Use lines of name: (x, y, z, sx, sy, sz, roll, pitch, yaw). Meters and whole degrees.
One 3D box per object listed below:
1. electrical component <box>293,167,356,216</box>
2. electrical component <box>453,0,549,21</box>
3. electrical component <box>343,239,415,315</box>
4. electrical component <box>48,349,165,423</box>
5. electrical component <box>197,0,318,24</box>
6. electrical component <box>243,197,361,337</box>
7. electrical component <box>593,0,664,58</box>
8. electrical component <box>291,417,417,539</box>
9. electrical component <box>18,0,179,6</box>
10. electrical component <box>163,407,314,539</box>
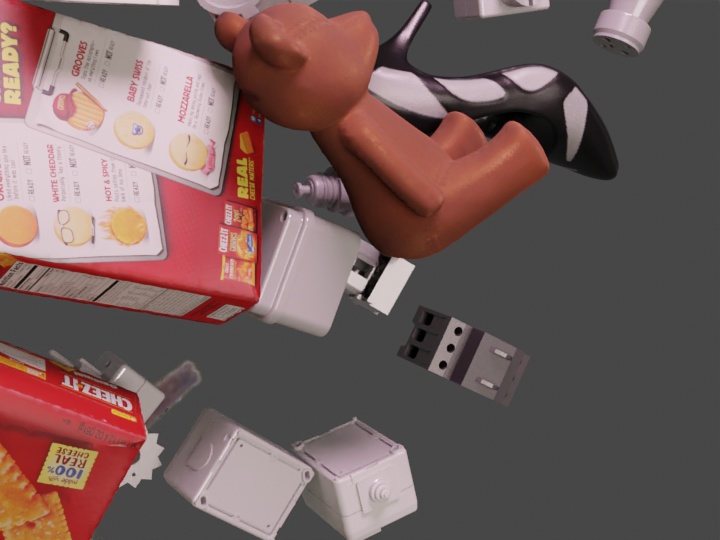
electrical component: (-0.012, -0.060, 0.796, 0.078, 0.040, 0.040, -4, 101, -27)
electrical component: (0.117, -0.218, 0.815, 0.066, 0.077, 0.047, -14, 106, -26)
electrical component: (0.000, 0.000, 0.798, 0.064, 0.081, 0.042, 31, 83, -7)
electrical component: (-0.186, 0.084, 0.724, 0.077, 0.047, 0.065, 43, 78, -28)
electrical component: (-0.042, -0.223, 0.698, 0.150, 0.061, 0.089, -27, 114, 10)
electrical component: (-0.060, -0.007, 0.738, 0.057, 0.113, 0.078, 21, 89, -33)
electrical component: (0.223, -0.211, 0.893, 0.045, 0.045, 0.055, 24, 88, -30)
electrical component: (-0.001, 0.161, 0.811, 0.062, 0.096, 0.061, -20, 109, -24)
electrical component: (-0.160, -0.190, 0.649, 0.078, 0.113, 0.057, -5, 105, -28)
electrical component: (-0.086, 0.150, 0.787, 0.096, 0.061, 0.061, 37, 81, -37)
